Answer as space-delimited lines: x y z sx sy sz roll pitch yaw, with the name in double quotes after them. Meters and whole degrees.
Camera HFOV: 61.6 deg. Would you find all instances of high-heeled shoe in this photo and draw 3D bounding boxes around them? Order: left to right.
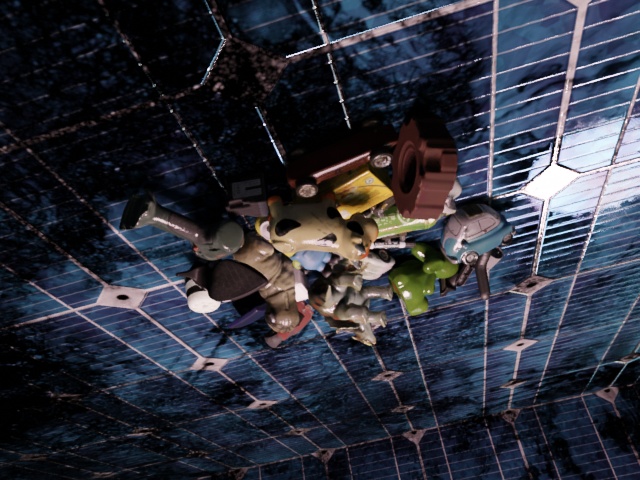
-0.181 0.077 1.111 0.249 0.086 0.145 6 -178 29 "high-heeled shoe"

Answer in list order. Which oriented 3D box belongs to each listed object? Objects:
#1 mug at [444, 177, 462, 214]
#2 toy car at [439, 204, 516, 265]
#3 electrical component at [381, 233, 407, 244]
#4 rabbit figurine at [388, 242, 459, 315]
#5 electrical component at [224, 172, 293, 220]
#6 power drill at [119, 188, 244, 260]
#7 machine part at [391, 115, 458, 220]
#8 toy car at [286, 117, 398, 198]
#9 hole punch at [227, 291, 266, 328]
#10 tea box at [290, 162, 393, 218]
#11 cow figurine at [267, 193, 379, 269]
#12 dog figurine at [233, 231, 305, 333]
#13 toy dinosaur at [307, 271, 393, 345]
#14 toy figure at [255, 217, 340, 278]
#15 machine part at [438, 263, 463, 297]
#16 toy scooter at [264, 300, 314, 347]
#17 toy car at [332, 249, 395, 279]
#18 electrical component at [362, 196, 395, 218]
0.231 -0.100 1.020 0.081 0.109 0.107 -39 153 28 "mug"
0.334 -0.025 1.161 0.162 0.109 0.102 -24 128 5 "toy car"
0.164 -0.024 1.184 0.063 0.021 0.093 -11 146 2 "electrical component"
0.253 0.072 1.300 0.170 0.121 0.158 -30 139 -3 "rabbit figurine"
-0.112 -0.080 0.977 0.119 0.075 0.047 -6 147 1 "electrical component"
-0.259 -0.015 0.999 0.207 0.086 0.232 30 160 -30 "power drill"
0.168 -0.121 0.906 0.056 0.179 0.179 1 145 -11 "machine part"
0.037 -0.139 0.917 0.202 0.089 0.053 -21 145 13 "toy car"
-0.164 0.165 1.322 0.142 0.092 0.115 -36 143 28 "hole punch"
0.040 -0.092 1.006 0.170 0.068 0.098 -28 143 23 "tea box"
0.009 -0.014 0.938 0.195 0.127 0.085 -2 148 -11 "cow figurine"
-0.113 0.089 1.126 0.172 0.191 0.121 20 136 -36 "dog figurine"
0.044 0.141 1.255 0.192 0.131 0.404 -7 156 29 "toy dinosaur"
-0.049 0.003 1.059 0.180 0.082 0.089 36 154 -15 "toy figure"
0.346 0.081 1.354 0.039 0.084 0.139 32 121 -8 "machine part"
-0.074 0.188 1.342 0.135 0.184 0.075 -40 102 7 "toy scooter"
0.083 0.051 1.242 0.201 0.056 0.073 12 140 -29 "toy car"
0.134 -0.079 1.043 0.102 0.045 0.078 -33 160 -20 "electrical component"
